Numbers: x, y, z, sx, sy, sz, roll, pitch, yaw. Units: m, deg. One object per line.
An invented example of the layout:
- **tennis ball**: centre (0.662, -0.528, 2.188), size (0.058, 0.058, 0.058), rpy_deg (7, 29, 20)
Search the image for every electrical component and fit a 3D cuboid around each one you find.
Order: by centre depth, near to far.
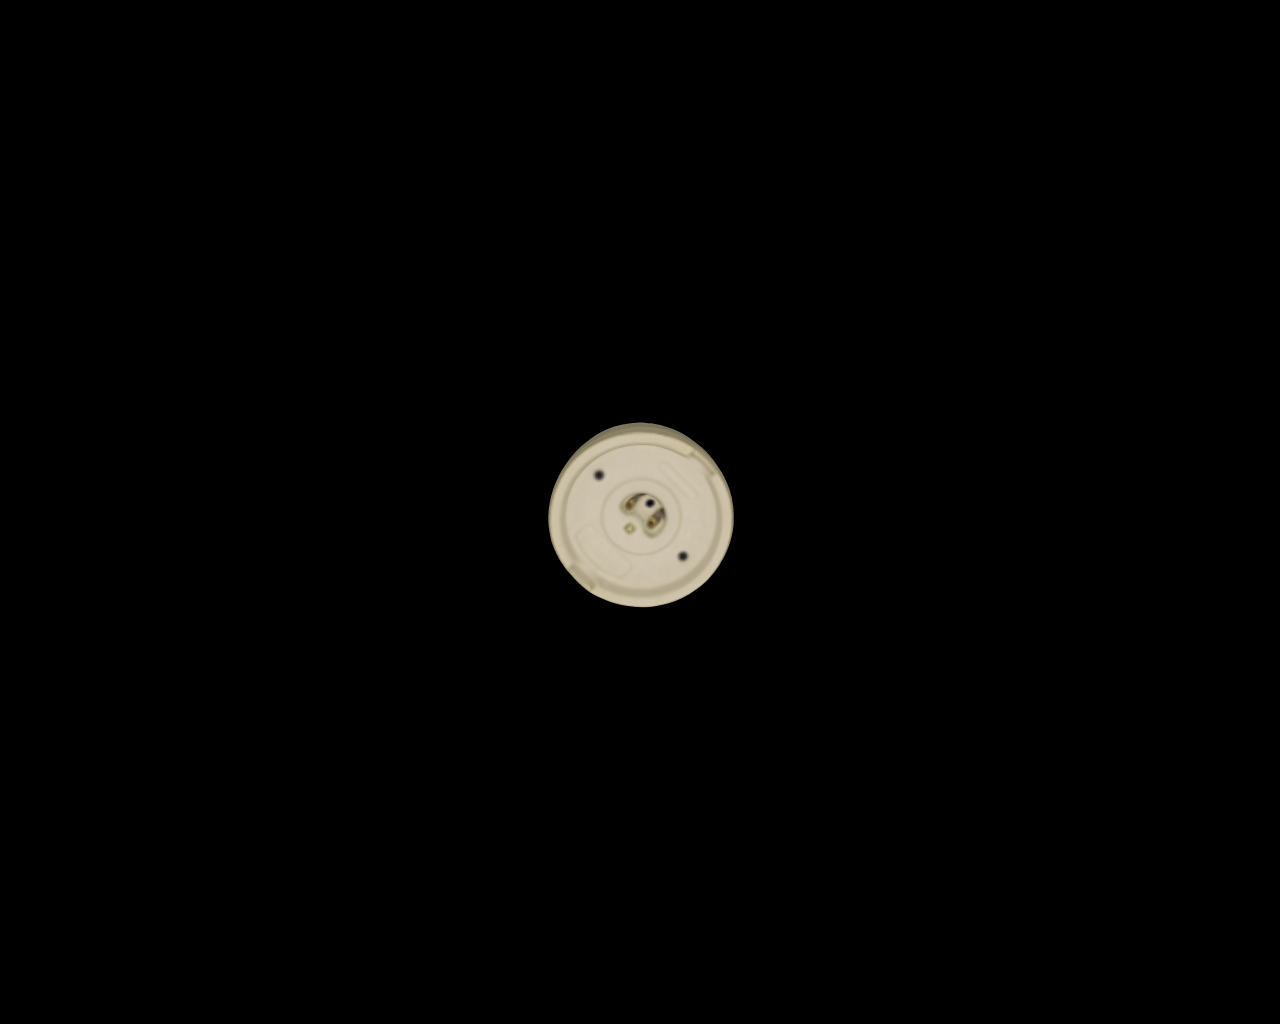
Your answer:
- **electrical component**: centre (0.001, -0.003, 0.650), size (0.108, 0.108, 0.060), rpy_deg (0, 16, 0)
